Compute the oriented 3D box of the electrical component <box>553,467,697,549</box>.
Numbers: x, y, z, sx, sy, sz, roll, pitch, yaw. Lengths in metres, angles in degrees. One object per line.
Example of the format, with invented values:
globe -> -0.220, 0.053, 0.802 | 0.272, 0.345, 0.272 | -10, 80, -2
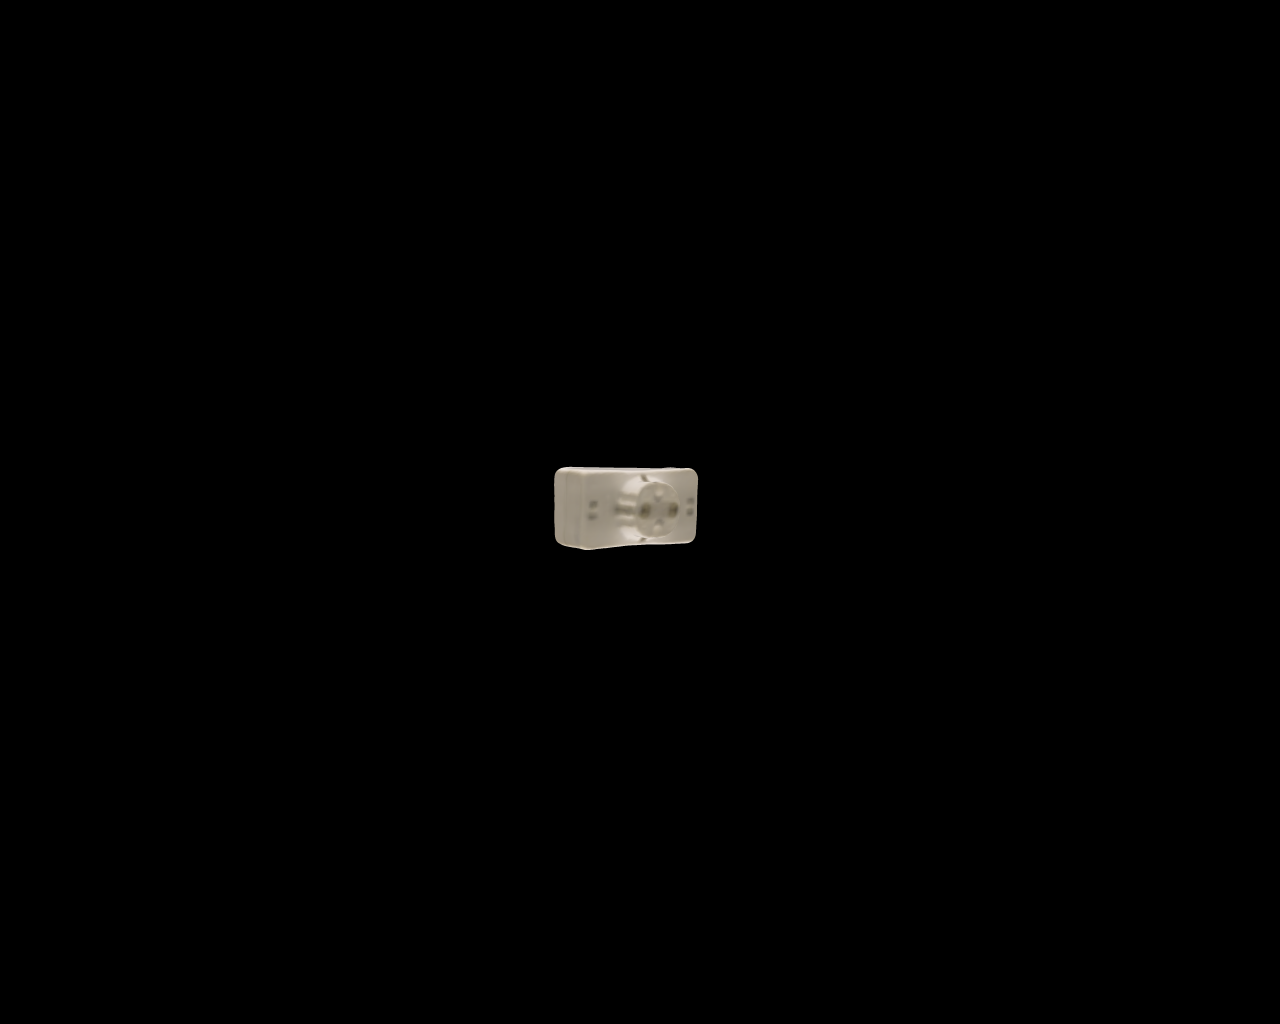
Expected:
electrical component -> 0.001, -0.003, 0.650 | 0.083, 0.047, 0.075 | -2, 4, -31
